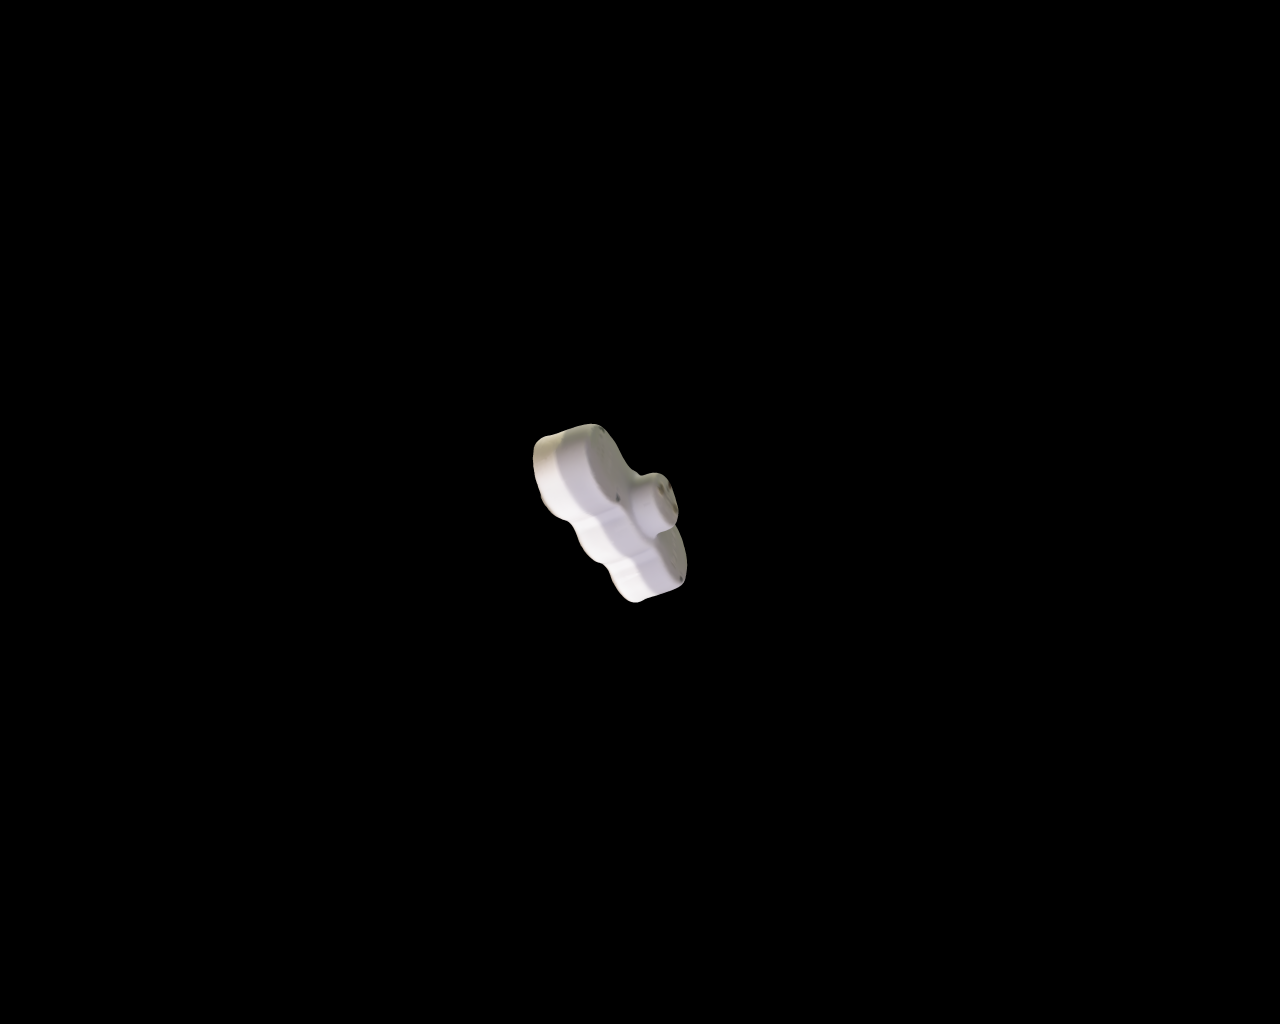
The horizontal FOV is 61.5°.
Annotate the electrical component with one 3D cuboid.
[{"bbox_3d":[0.001,-0.003,0.650,0.073,0.052,0.138,-19,-46,19],"label":"electrical component"}]
